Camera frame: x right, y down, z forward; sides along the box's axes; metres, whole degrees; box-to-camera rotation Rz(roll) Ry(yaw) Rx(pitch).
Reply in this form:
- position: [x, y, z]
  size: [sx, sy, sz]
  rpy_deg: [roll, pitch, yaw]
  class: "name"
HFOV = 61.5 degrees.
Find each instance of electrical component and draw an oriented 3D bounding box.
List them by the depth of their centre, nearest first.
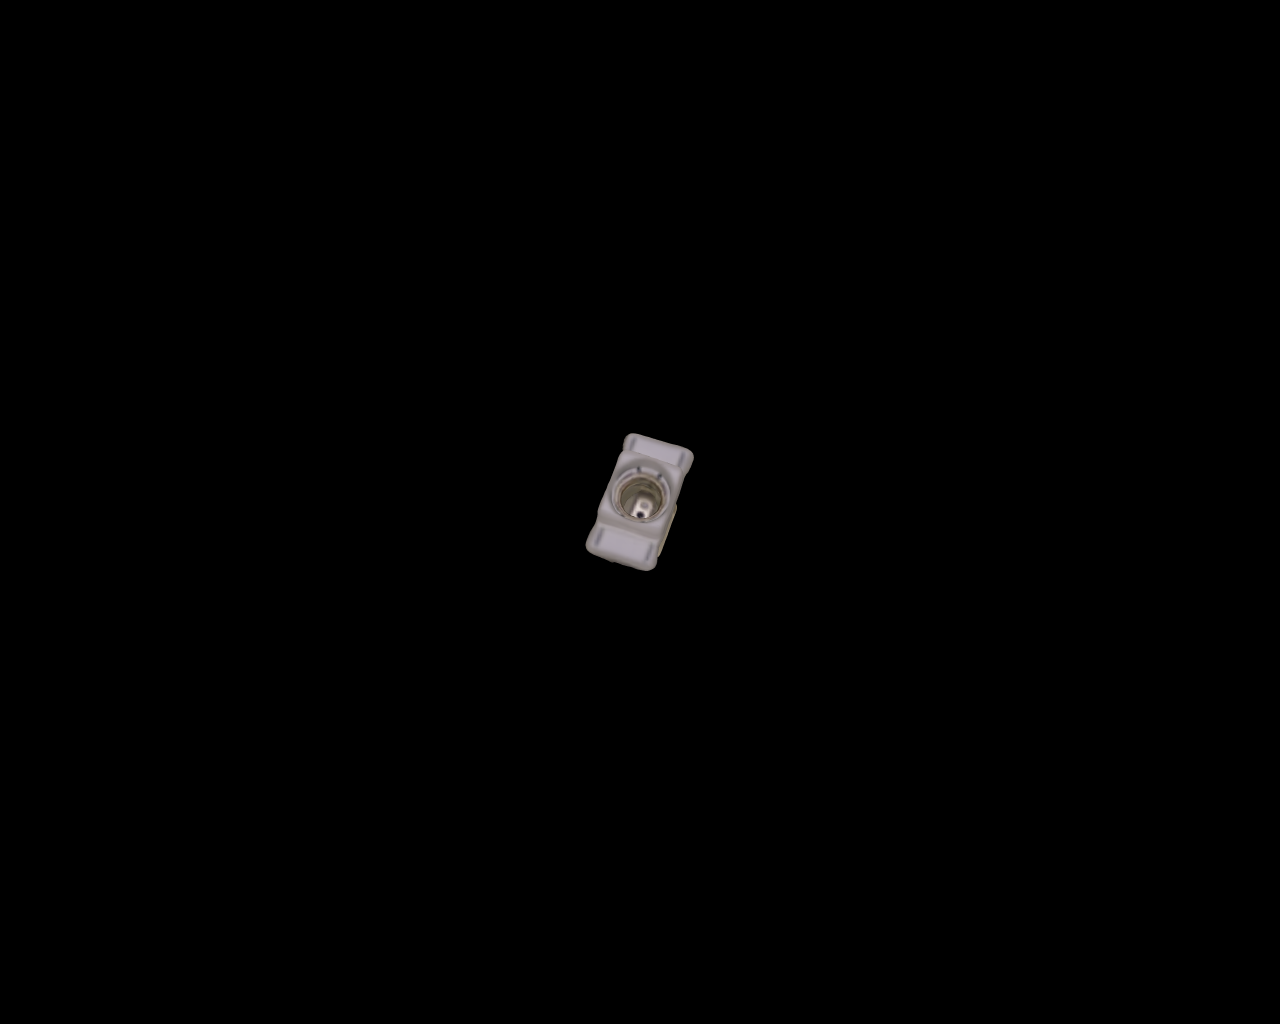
- position: [0.001, -0.003, 0.650]
  size: [0.042, 0.081, 0.063]
  rpy_deg: [19, -19, 7]
  class: "electrical component"
